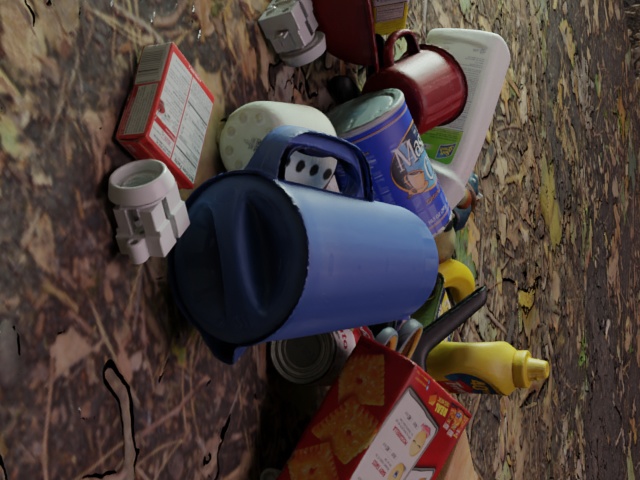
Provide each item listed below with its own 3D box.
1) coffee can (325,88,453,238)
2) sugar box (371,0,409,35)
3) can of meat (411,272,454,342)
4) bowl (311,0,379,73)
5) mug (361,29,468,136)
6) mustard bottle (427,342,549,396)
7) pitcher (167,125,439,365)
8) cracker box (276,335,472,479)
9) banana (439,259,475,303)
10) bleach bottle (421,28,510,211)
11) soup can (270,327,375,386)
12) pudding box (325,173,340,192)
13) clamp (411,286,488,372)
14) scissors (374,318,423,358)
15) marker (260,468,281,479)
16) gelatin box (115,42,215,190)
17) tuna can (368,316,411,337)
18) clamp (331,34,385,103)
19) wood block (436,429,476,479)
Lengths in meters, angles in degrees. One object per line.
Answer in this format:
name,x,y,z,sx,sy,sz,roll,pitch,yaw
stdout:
coffee can,0.062,-0.068,1.080,0.140,0.103,0.102,64,32,-21
sugar box,0.066,-0.282,1.132,0.176,0.048,0.093,24,56,-84
can of meat,0.125,0.102,1.282,0.084,0.058,0.102,67,32,-42
bowl,0.019,-0.241,1.054,0.162,0.055,0.162,-9,90,-87
mug,0.094,-0.164,1.128,0.081,0.093,0.117,-33,117,-45
mustard bottle,0.157,0.142,1.182,0.096,0.192,0.058,46,47,-55
pitcher,0.002,0.007,0.884,0.242,0.149,0.145,3,57,-57
cracker box,0.036,0.213,0.967,0.213,0.072,0.164,-58,146,-8
banana,0.172,0.058,1.413,0.197,0.037,0.069,31,59,-61
bleach bottle,0.135,-0.120,1.209,0.068,0.103,0.250,51,55,-53
soup can,0.004,0.103,1.002,0.102,0.069,0.068,16,73,-65
pudding box,-0.007,0.001,1.029,0.113,0.039,0.090,-61,142,-45
clamp,0.087,0.118,1.123,0.036,0.164,0.210,134,-33,-78
scissors,0.039,0.162,1.028,0.202,0.016,0.096,-59,153,-3
marker,-0.020,0.226,0.996,0.121,0.020,0.020,32,59,-61
gelatin box,-0.116,-0.093,0.811,0.073,0.030,0.089,52,42,-53
tuna can,0.046,0.082,1.078,0.033,0.086,0.086,18,71,-62
clamp,0.058,-0.132,1.186,0.120,0.039,0.171,-39,120,-48
wood block,0.098,0.303,1.161,0.205,0.091,0.090,-57,138,-53
